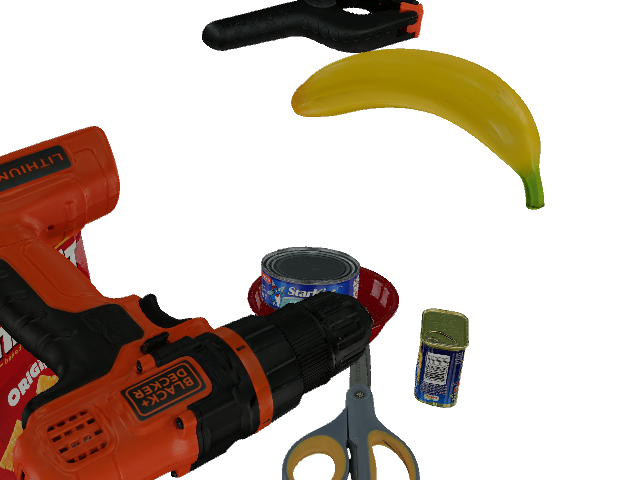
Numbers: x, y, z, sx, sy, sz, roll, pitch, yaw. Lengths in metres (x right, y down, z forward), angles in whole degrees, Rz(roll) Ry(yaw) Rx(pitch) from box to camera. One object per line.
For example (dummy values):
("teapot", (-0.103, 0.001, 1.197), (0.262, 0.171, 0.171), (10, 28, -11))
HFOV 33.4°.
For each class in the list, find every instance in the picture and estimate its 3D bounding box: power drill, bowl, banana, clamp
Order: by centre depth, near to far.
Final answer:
("power drill", (-0.091, 0.026, 0.521), (0.184, 0.057, 0.188), (-24, 56, -31))
("banana", (0.061, -0.084, 0.661), (0.198, 0.070, 0.037), (27, 8, 36))
("clamp", (-0.005, -0.195, 0.850), (0.171, 0.120, 0.039), (4, -27, -5))
("bowl", (0.002, 0.081, 1.147), (0.162, 0.055, 0.162), (1, 27, -1))

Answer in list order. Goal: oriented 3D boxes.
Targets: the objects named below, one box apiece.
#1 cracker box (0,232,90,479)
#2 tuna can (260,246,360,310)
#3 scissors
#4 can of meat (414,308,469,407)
("cracker box", (-0.238, 0.106, 0.832), (0.072, 0.214, 0.164), (9, 32, 19))
("tuna can", (-0.009, 0.035, 0.923), (0.086, 0.034, 0.086), (2, 19, -1))
("scissors", (0.010, 0.117, 0.731), (0.096, 0.016, 0.202), (-6, 32, -12))
("can of meat", (0.145, 0.142, 1.294), (0.057, 0.084, 0.102), (8, 21, 4))
